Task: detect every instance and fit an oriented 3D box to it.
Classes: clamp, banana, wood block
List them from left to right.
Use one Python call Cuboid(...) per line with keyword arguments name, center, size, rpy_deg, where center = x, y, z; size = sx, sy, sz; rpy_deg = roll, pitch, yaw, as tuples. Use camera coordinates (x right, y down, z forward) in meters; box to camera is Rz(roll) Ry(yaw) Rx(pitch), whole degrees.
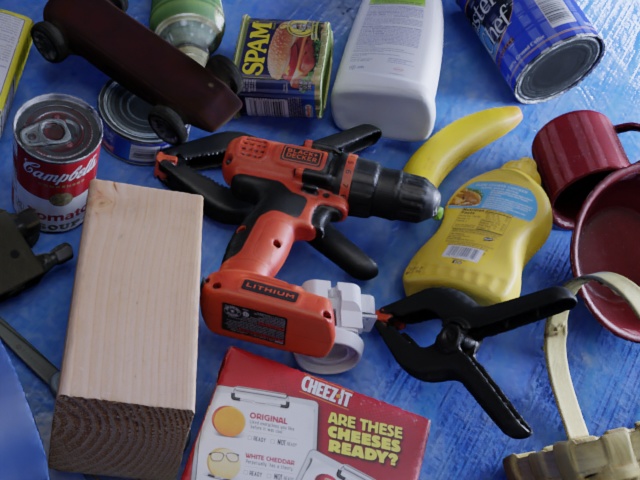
Cuboid(name="wood block", center=(-0.139, 0.062, 0.783), size=(0.090, 0.090, 0.206), rpy_deg=(8, 44, -12))
Cuboid(name="clamp", center=(-0.040, -0.041, 0.937), size=(0.209, 0.036, 0.164), rpy_deg=(3, 56, -12))
Cuboid(name="banana", center=(0.123, -0.074, 1.000), size=(0.070, 0.037, 0.197), rpy_deg=(18, 44, 25))
Cuboid(name="clamp", center=(0.120, 0.073, 0.848), size=(0.172, 0.039, 0.120), rpy_deg=(24, 77, 39))

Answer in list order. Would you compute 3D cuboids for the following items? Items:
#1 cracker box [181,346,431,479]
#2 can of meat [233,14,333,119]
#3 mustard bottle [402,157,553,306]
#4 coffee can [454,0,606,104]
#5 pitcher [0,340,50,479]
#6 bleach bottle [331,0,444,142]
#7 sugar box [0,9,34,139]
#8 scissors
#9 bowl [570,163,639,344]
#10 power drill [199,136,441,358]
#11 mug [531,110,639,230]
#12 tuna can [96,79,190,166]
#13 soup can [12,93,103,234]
Cuboid(name="cracker box", center=(-0.026, 0.204, 0.757), size=(0.164, 0.072, 0.213), rpy_deg=(21, 53, -3))
Cuboid(name="can of meat", center=(-0.034, -0.160, 0.992), size=(0.084, 0.057, 0.102), rpy_deg=(4, 55, 6))
Cuboid(name="mustard bottle", center=(0.154, -0.010, 0.953), size=(0.096, 0.058, 0.191), rpy_deg=(10, 47, 30))
Cuboid(name="coffee can", center=(0.212, -0.226, 1.095), size=(0.102, 0.103, 0.140), rpy_deg=(-14, 63, -24))
Cuboid(name="pitcher", center=(-0.304, 0.149, 0.681), size=(0.242, 0.149, 0.145), rpy_deg=(-18, 104, -23))
Cuboid(name="bleach bottle", center=(0.085, -0.210, 1.065), size=(0.103, 0.068, 0.250), rpy_deg=(8, 51, 12))
Cuboid(name="sugar box", center=(-0.311, -0.126, 0.909), size=(0.093, 0.048, 0.176), rpy_deg=(13, 58, -9))
Cuboid(name="scissors", center=(-0.174, 0.109, 0.810), size=(0.096, 0.016, 0.202), rpy_deg=(-23, 65, -30))
Cuboid(name="bowl", center=(0.284, 0.013, 0.963), size=(0.162, 0.055, 0.162), rpy_deg=(1, 88, -18))
Cuboid(name="power drill", center=(-0.006, 0.001, 0.845), size=(0.184, 0.057, 0.187), rpy_deg=(11, 48, 7))
Cuboid(name="mug", center=(0.259, -0.074, 1.007), size=(0.117, 0.093, 0.081), rpy_deg=(-26, 51, 19))
Cuboid(name="tuna can", center=(-0.157, -0.110, 0.950), size=(0.086, 0.034, 0.086), rpy_deg=(8, 55, -12))
Cuboid(name="soup can", center=(-0.213, -0.060, 0.857), size=(0.068, 0.102, 0.068), rpy_deg=(8, 56, -12))
